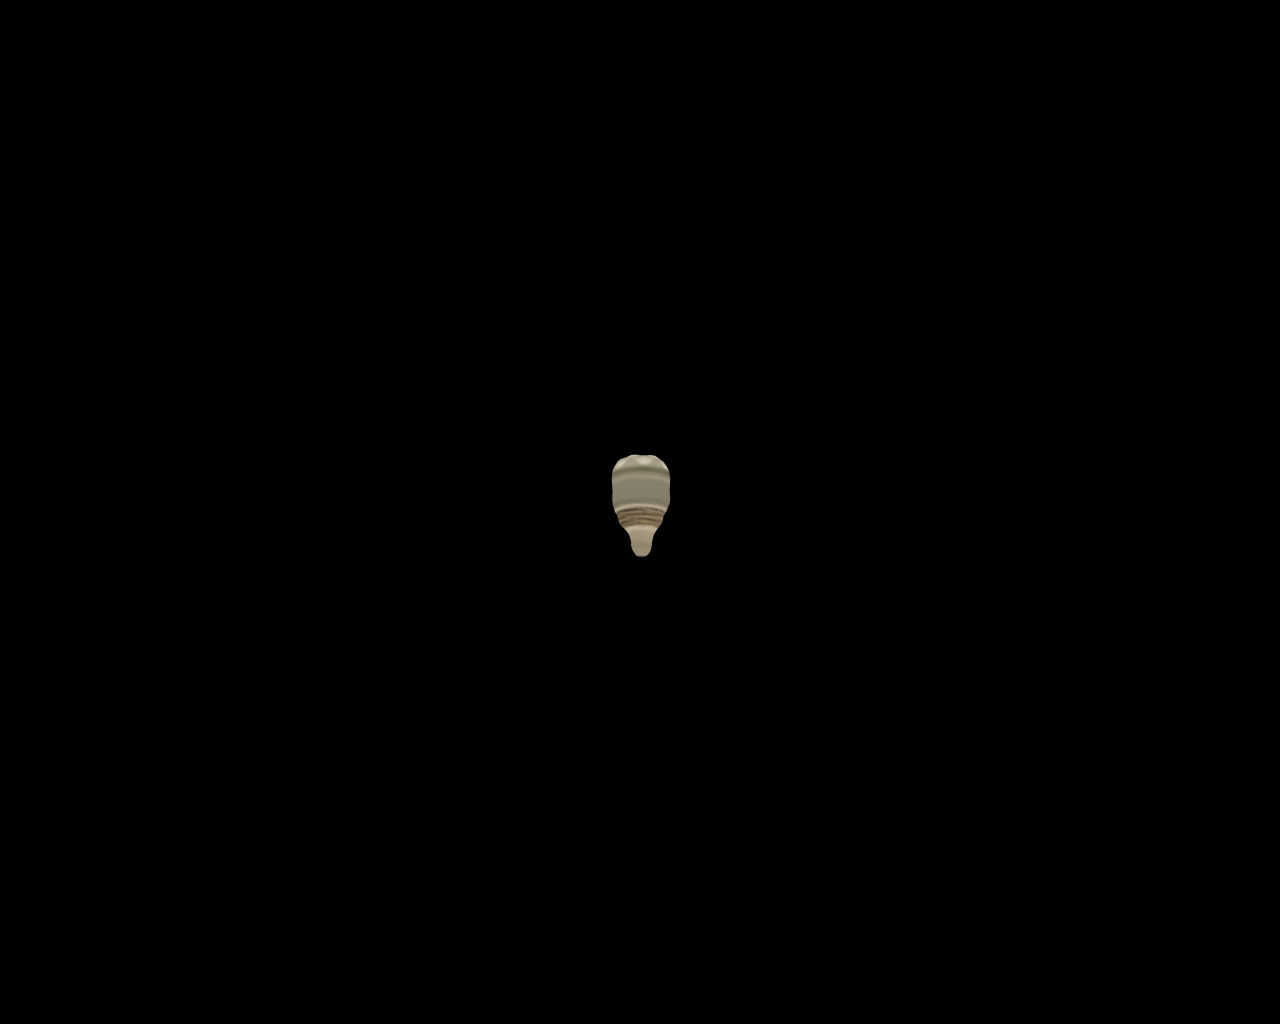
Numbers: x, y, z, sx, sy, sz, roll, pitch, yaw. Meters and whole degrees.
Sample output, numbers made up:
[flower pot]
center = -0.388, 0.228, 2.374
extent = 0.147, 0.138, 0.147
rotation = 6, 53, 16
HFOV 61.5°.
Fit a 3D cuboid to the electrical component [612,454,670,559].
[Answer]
[electrical component]
center = 0.001, -0.003, 0.650
extent = 0.035, 0.061, 0.035
rotation = 0, -13, 0
